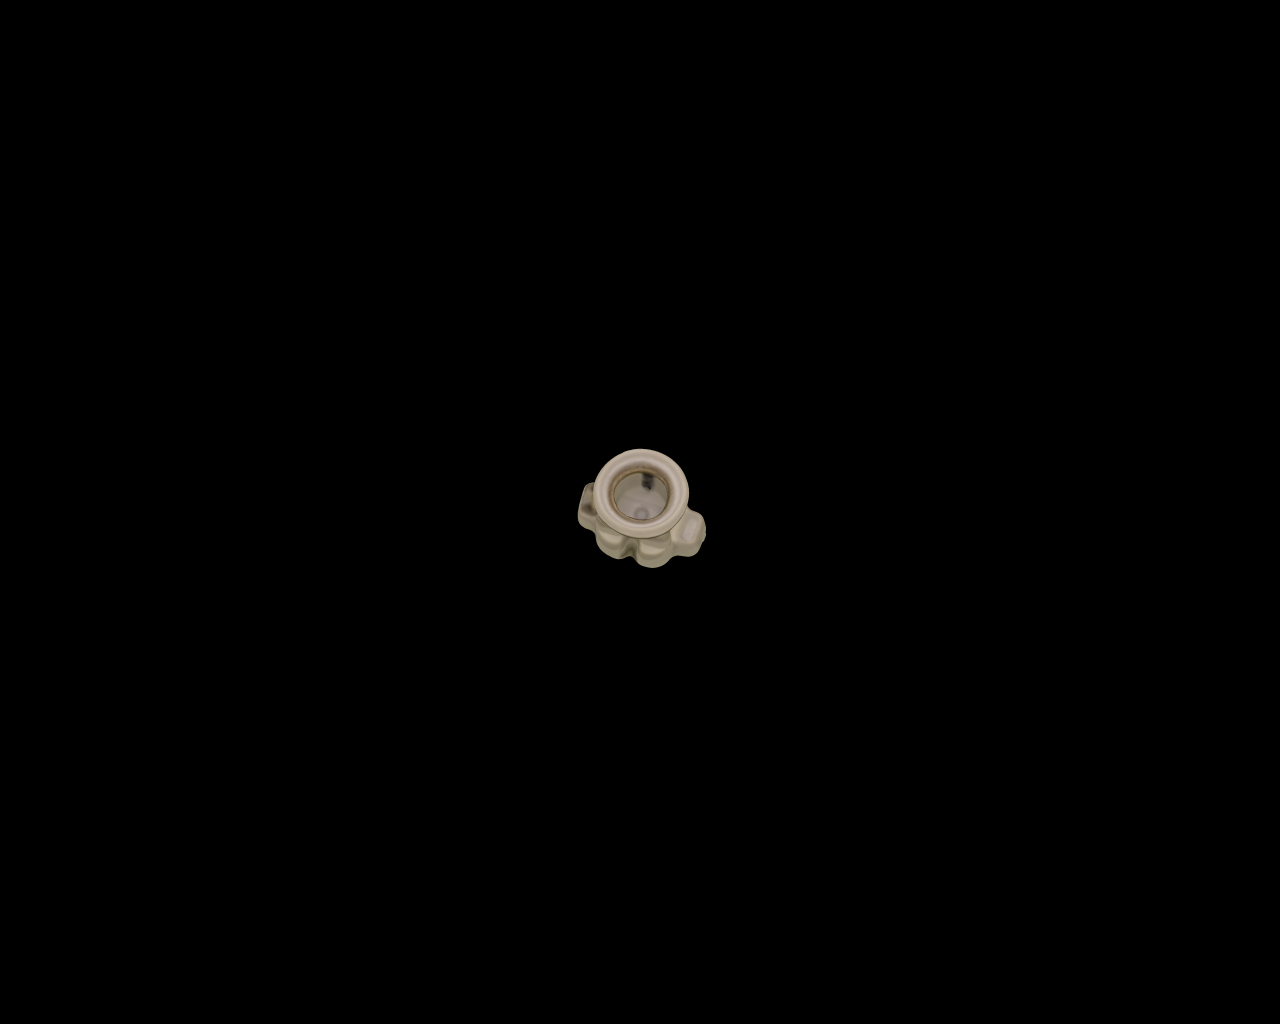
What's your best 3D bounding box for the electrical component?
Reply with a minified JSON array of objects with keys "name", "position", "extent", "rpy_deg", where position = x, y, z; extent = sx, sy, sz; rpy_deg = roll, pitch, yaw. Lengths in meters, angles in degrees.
[{"name":"electrical component","position":[0.001,-0.003,0.650],"extent":[0.078,0.058,0.057],"rpy_deg":[17,-22,7]}]
